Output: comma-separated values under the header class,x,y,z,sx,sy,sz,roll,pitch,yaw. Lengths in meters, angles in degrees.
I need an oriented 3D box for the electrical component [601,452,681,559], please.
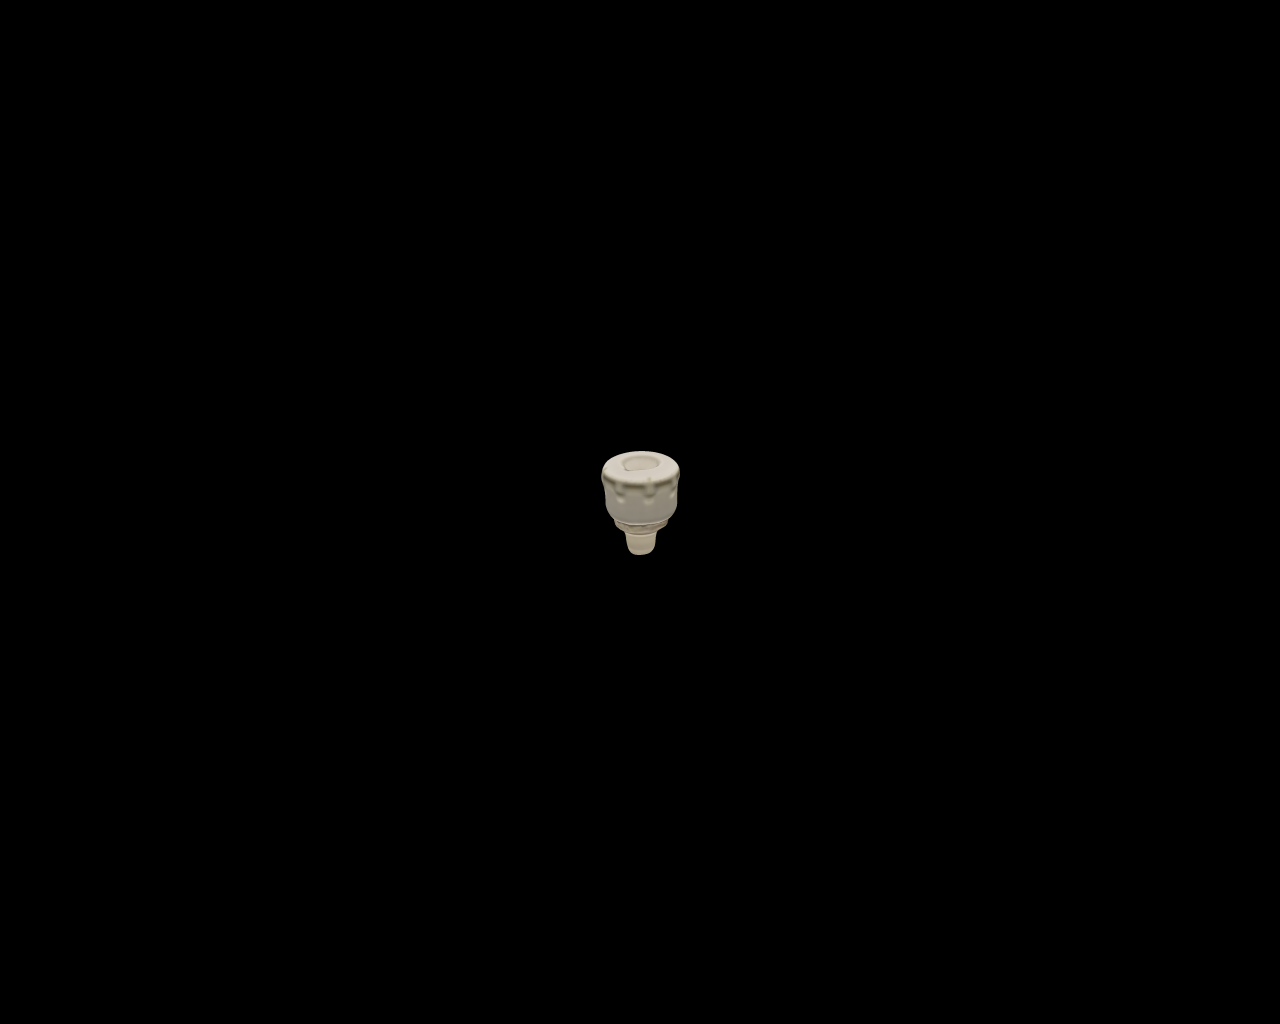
class,x,y,z,sx,sy,sz,roll,pitch,yaw
electrical component,0.001,-0.003,0.650,0.048,0.062,0.048,0,25,0
